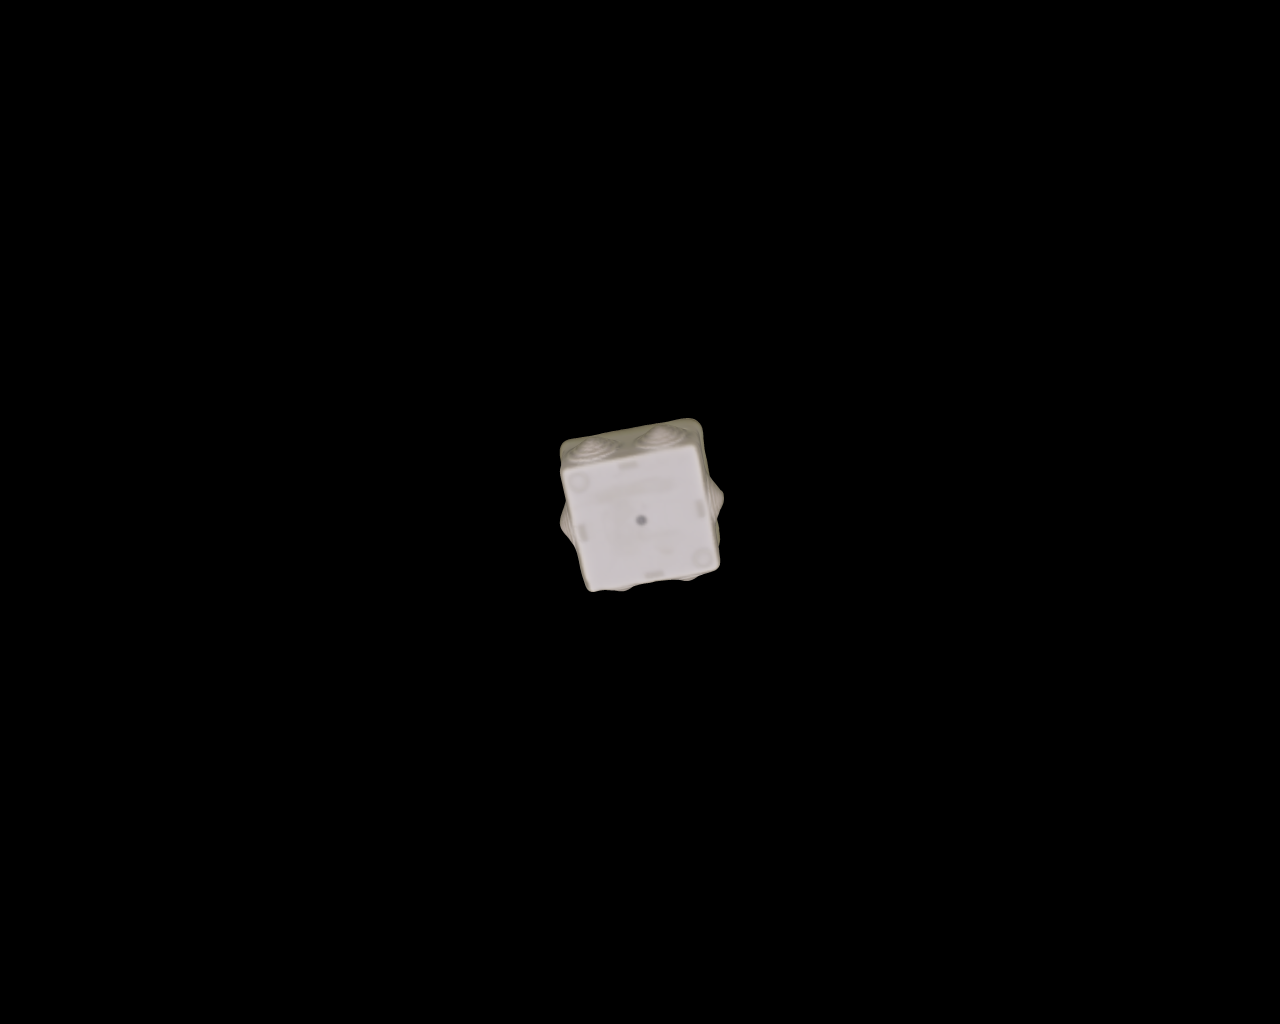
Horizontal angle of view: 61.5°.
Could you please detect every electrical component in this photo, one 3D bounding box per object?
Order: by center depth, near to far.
[{"bbox_3d":[0.001,-0.003,0.650,0.100,0.099,0.048,-10,20,3],"label":"electrical component"}]
